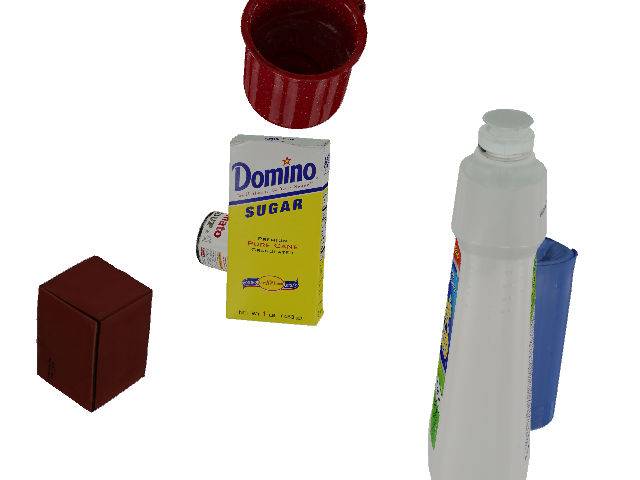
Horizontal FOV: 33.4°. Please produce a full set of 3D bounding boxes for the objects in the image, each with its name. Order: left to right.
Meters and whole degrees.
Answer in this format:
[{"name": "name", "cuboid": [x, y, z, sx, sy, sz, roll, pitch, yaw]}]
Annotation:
[{"name": "foam brick", "cuboid": [-0.147, 0.060, 0.691, 0.053, 0.078, 0.051, 29, 38, 23]}, {"name": "soup can", "cuboid": [-0.087, 0.008, 1.258, 0.102, 0.068, 0.068, 14, 5, 20]}, {"name": "sugar box", "cuboid": [-0.041, -0.010, 1.024, 0.093, 0.176, 0.048, 3, 15, 8]}, {"name": "mug", "cuboid": [-0.009, -0.146, 0.819, 0.093, 0.117, 0.081, 39, -24, 11]}, {"name": "bleach bottle", "cuboid": [0.106, 0.037, 0.660, 0.068, 0.251, 0.102, 4, 30, 7]}, {"name": "pitcher", "cuboid": [0.245, 0.120, 1.376, 0.149, 0.243, 0.144, 6, 18, 16]}]
